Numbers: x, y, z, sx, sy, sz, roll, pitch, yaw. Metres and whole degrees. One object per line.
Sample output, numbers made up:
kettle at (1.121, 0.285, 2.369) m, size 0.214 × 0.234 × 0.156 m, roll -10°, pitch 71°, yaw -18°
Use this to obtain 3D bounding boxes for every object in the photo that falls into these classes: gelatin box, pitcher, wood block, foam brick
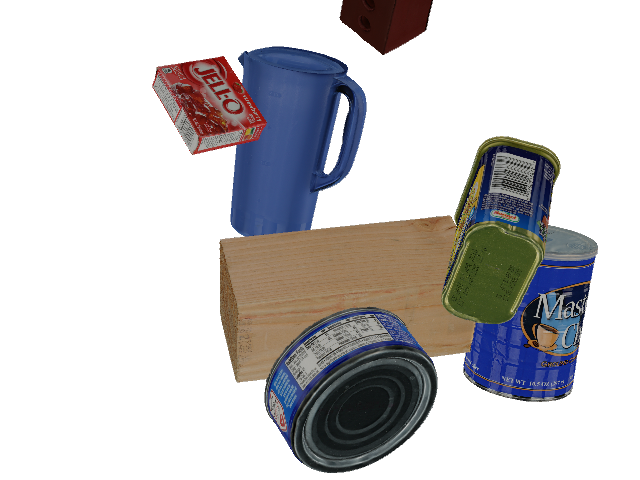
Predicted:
gelatin box at (-0.103, -0.127, 0.984) m, size 0.073 × 0.089 × 0.030 m, roll -16°, pitch -27°, yaw -33°
pitcher at (-0.040, -0.119, 1.374) m, size 0.144 × 0.243 × 0.149 m, roll 2°, pitch 22°, yaw -18°
wood block at (0.022, 0.049, 0.912) m, size 0.206 × 0.090 × 0.091 m, roll -6°, pitch 39°, yaw -12°
foam brick at (0.054, -0.194, 0.822) m, size 0.051 × 0.053 × 0.078 m, roll -36°, pitch -24°, yaw -28°

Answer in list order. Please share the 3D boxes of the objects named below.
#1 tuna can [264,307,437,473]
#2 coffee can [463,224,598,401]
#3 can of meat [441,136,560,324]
tuna can at (0.017, 0.078, 0.547) m, size 0.086 × 0.086 × 0.034 m, roll 0°, pitch 34°, yaw -32°
coffee can at (0.192, 0.063, 0.983) m, size 0.103 × 0.140 × 0.103 m, roll 6°, pitch 16°, yaw -2°
can of meat at (0.121, -0.004, 0.722) m, size 0.057 × 0.084 × 0.102 m, roll 16°, pitch -41°, yaw 3°
